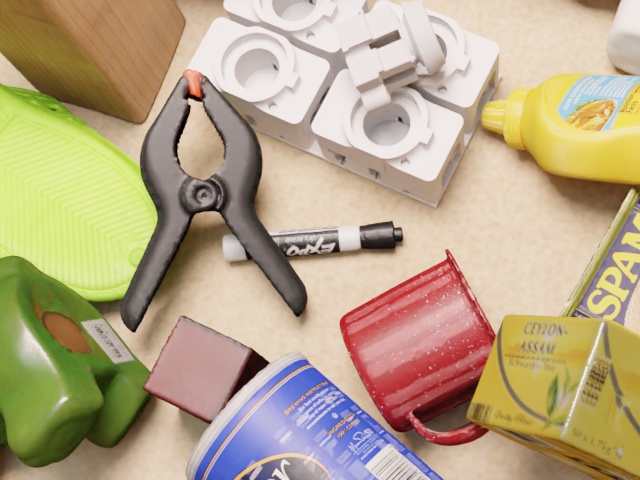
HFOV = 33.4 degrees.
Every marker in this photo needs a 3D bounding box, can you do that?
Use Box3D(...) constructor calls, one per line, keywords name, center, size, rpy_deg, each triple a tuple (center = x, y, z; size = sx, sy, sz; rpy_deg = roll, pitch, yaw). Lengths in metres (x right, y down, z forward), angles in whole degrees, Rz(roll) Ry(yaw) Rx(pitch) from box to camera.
Box3D(name="marker", center=(-0.005, 0.001, 0.716), size=(0.121, 0.020, 0.020), rpy_deg=(-5, 74, 8))

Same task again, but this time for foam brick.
Box3D(name="foam brick", center=(-0.067, 0.087, 0.671), size=(0.051, 0.078, 0.053), rpy_deg=(23, 77, 16))

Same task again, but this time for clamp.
Box3D(name="clamp", center=(-0.065, -0.023, 0.692), size=(0.120, 0.039, 0.171), rpy_deg=(3, 92, -11))

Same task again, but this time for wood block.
Box3D(name="wood block", center=(-0.168, -0.163, 0.691), size=(0.091, 0.206, 0.090), rpy_deg=(17, 78, 13))

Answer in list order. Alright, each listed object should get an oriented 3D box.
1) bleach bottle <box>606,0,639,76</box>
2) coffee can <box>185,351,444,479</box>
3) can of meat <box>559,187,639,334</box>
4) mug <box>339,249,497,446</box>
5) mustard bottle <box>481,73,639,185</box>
Box3D(name="bleach bottle", center=(0.281, -0.219, 0.711), size=(0.103, 0.068, 0.250), rpy_deg=(23, 77, 14))
Box3D(name="coffee can", center=(0.006, 0.149, 0.628), size=(0.140, 0.103, 0.103), rpy_deg=(39, 83, 17))
Box3D(name="can of meat", center=(0.203, 0.032, 0.655), size=(0.084, 0.057, 0.102), rpy_deg=(30, 81, 13))
Box3D(name="mug", center=(0.068, 0.073, 0.643), size=(0.081, 0.093, 0.117), rpy_deg=(-28, 50, 5))
Box3D(name="mustard bottle", center=(0.191, -0.070, 0.665), size=(0.192, 0.058, 0.096), rpy_deg=(10, 38, 31))
